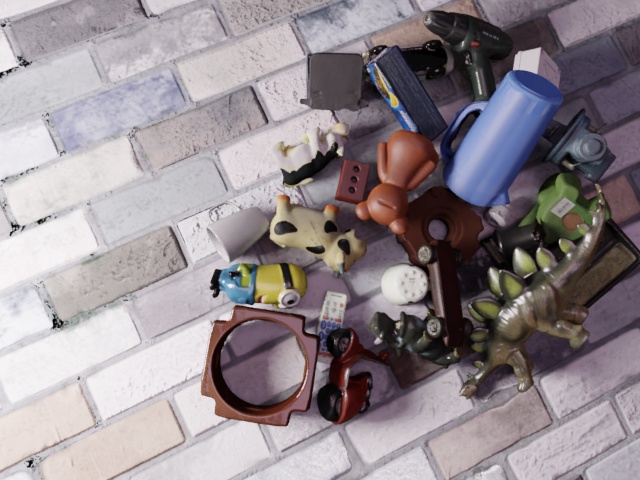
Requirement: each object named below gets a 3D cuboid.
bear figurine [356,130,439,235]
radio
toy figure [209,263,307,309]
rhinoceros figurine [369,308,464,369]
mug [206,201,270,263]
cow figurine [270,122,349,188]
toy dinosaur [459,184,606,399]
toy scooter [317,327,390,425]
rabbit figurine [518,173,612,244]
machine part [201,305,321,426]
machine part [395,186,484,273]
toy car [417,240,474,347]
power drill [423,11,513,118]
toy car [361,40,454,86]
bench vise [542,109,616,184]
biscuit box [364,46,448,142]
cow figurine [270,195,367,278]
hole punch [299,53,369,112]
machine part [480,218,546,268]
[{"bbox_3d":[0.154,-0.110,1.052,0.120,0.132,0.195,19,88,11],"label":"bear figurine"},{"bbox_3d":[0.529,0.057,1.103,0.229,0.073,0.131,-37,89,-10],"label":"radio"},{"bbox_3d":[-0.114,0.081,1.021,0.180,0.082,0.089,8,83,-3],"label":"toy figure"},{"bbox_3d":[0.186,0.185,1.035,0.190,0.112,0.073,25,49,-17],"label":"rhinoceros figurine"},{"bbox_3d":[-0.159,-0.026,1.035,0.107,0.081,0.109,-31,82,-20],"label":"mug"},{"bbox_3d":[-0.009,-0.170,1.071,0.167,0.068,0.098,-22,92,-6],"label":"cow figurine"},{"bbox_3d":[0.400,0.121,1.002,0.198,0.105,0.471,36,108,2],"label":"toy dinosaur"},{"bbox_3d":[0.070,0.258,1.023,0.135,0.075,0.183,6,92,-29],"label":"toy scooter"},{"bbox_3d":[0.488,-0.065,1.086,0.121,0.170,0.159,26,122,-1],"label":"rabbit figurine"},{"bbox_3d":[-0.107,0.228,0.991,0.201,0.087,0.201,8,86,1],"label":"machine part"},{"bbox_3d":[0.242,-0.021,1.088,0.179,0.056,0.179,1,84,-6],"label":"machine part"},{"bbox_3d":[0.231,0.098,1.004,0.089,0.053,0.202,6,72,-34],"label":"toy car"},{"bbox_3d":[0.307,-0.355,1.102,0.232,0.086,0.207,-7,85,-33],"label":"power drill"},{"bbox_3d":[0.182,-0.369,1.126,0.202,0.056,0.073,-8,90,-7],"label":"toy car"},{"bbox_3d":[0.476,-0.211,1.072,0.241,0.223,0.128,36,115,10],"label":"bench vise"},{"bbox_3d":[0.173,-0.284,1.077,0.063,0.059,0.202,-41,110,-8],"label":"biscuit box"},{"bbox_3d":[-0.002,-0.003,1.043,0.195,0.085,0.127,14,75,-7],"label":"cow figurine"},{"bbox_3d":[0.026,-0.325,1.095,0.142,0.092,0.115,-1,115,-10],"label":"hole punch"},{"bbox_3d":[0.386,0.008,1.064,0.039,0.139,0.084,-29,85,-34],"label":"machine part"}]
